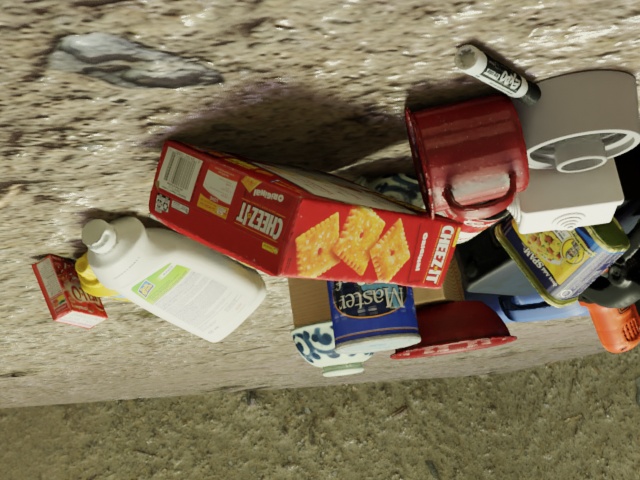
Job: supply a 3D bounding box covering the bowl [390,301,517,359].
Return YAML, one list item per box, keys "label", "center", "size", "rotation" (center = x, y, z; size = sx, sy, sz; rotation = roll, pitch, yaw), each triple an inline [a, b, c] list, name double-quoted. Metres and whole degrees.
- label: "bowl"
  center: [0.164, 0.112, 1.348]
  size: [0.162, 0.055, 0.162]
  rotation: [-8, 169, -2]

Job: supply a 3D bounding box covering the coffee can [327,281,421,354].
- label: "coffee can"
  center: [0.059, 0.059, 1.272]
  size: [0.103, 0.140, 0.103]
  rotation: [-7, 168, -2]

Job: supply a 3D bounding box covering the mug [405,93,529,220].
- label: "mug"
  center: [0.119, -0.062, 0.842]
  size: [0.081, 0.117, 0.093]
  rotation: [-13, 133, 2]

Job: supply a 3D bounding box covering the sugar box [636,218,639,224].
- label: "sugar box"
  center: [0.363, -0.059, 0.974]
  size: [0.093, 0.048, 0.176]
  rotation: [-8, 140, -18]

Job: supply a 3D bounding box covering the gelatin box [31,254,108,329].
- label: "gelatin box"
  center: [-0.285, 0.060, 1.225]
  size: [0.030, 0.073, 0.089]
  rotation: [-29, 163, 10]

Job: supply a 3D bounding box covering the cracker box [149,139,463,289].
- label: "cracker box"
  center: [-0.010, -0.017, 0.890]
  size: [0.164, 0.072, 0.213]
  rotation: [24, -170, 40]

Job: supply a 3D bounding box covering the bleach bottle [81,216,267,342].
- label: "bleach bottle"
  center: [-0.160, 0.031, 1.140]
  size: [0.102, 0.068, 0.250]
  rotation: [-45, 146, 4]

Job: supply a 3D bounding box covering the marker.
- label: "marker"
  center: [0.134, -0.120, 0.791]
  size: [0.020, 0.020, 0.120]
  rotation: [-15, 165, 32]

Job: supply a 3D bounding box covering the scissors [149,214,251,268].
- label: "scissors"
  center: [-0.084, 0.003, 1.137]
  size: [0.096, 0.016, 0.201]
  rotation: [-2, 162, 30]

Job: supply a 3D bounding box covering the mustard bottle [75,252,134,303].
- label: "mustard bottle"
  center: [-0.219, 0.042, 1.226]
  size: [0.096, 0.058, 0.191]
  rotation: [-2, 170, 22]

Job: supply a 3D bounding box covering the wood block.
- label: "wood block"
  center: [0.070, 0.054, 1.377]
  size: [0.206, 0.091, 0.090]
  rotation: [-13, 167, 23]

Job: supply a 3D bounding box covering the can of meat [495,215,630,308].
- label: "can of meat"
  center: [0.227, -0.003, 0.999]
  size: [0.057, 0.102, 0.084]
  rotation: [-9, 147, -45]

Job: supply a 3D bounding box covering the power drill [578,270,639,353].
- label: "power drill"
  center: [0.369, 0.014, 1.246]
  size: [0.187, 0.184, 0.057]
  rotation: [-28, -166, -25]

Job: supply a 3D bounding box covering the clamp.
- label: "clamp"
  center: [0.292, 0.016, 1.007]
  size: [0.039, 0.120, 0.172]
  rotation: [-15, -169, -35]

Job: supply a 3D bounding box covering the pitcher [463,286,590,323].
- label: "pitcher"
  center: [0.290, 0.048, 1.378]
  size: [0.149, 0.145, 0.243]
  rotation: [15, 159, -41]

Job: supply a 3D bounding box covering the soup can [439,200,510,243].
- label: "soup can"
  center: [0.145, -0.039, 1.051]
  size: [0.068, 0.068, 0.102]
  rotation: [-4, 168, -13]
